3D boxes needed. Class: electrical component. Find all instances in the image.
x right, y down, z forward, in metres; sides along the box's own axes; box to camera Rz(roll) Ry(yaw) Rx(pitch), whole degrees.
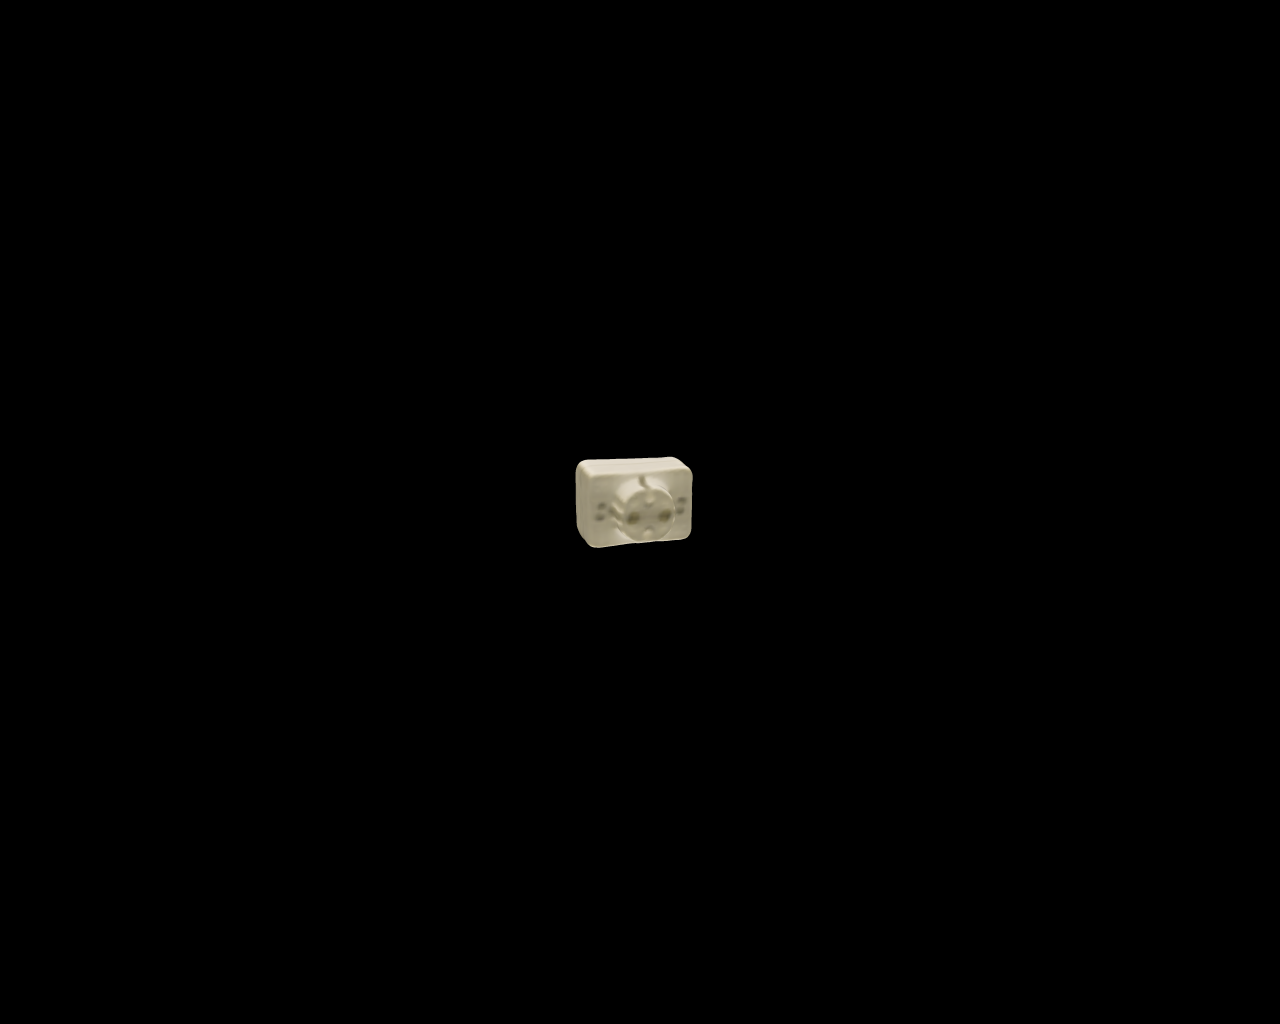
[{"bbox_3d":[0.001,-0.003,0.650,0.066,0.047,0.077,-4,16,-14],"label":"electrical component"}]
